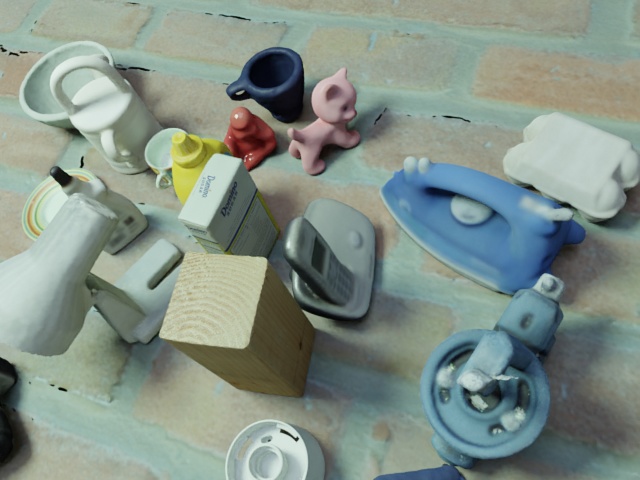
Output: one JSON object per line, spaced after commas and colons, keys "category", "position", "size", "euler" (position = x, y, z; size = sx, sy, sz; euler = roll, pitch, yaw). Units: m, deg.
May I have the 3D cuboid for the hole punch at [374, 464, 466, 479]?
{"category": "hole punch", "position": [0.104, 0.274, 0.549], "size": [0.101, 0.091, 0.108], "euler": [-15, 60, 6]}

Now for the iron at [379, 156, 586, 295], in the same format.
{"category": "iron", "position": [0.171, -0.041, 0.669], "size": [0.257, 0.142, 0.119], "euler": [27, 72, 24]}

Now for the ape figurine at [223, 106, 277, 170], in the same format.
{"category": "ape figurine", "position": [-0.105, -0.154, 0.823], "size": [0.077, 0.092, 0.076], "euler": [-2, 62, 13]}

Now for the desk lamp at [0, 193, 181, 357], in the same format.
{"category": "desk lamp", "position": [-0.274, 0.049, 0.686], "size": [0.117, 0.214, 0.203], "euler": [34, 75, 26]}

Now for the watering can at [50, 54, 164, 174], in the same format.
{"category": "watering can", "position": [-0.314, -0.195, 0.835], "size": [0.101, 0.194, 0.172], "euler": [-39, 61, -8]}

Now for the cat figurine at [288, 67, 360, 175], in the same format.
{"category": "cat figurine", "position": [0.006, -0.171, 0.790], "size": [0.128, 0.118, 0.067], "euler": [-41, 61, -9]}

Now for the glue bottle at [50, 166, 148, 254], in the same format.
{"category": "glue bottle", "position": [-0.303, -0.047, 0.767], "size": [0.078, 0.173, 0.037], "euler": [-40, 61, -9]}

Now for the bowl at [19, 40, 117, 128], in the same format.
{"category": "bowl", "position": [-0.402, -0.244, 0.951], "size": [0.167, 0.075, 0.167], "euler": [-6, 62, 11]}

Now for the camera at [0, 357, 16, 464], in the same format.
{"category": "camera", "position": [-0.451, 0.223, 0.702], "size": [0.143, 0.101, 0.136], "euler": [-39, 61, -8]}

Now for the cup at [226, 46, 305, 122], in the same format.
{"category": "cup", "position": [-0.071, -0.215, 0.845], "size": [0.117, 0.095, 0.091], "euler": [-22, 60, 2]}

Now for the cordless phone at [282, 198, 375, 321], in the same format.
{"category": "cordless phone", "position": [0.006, 0.002, 0.661], "size": [0.094, 0.185, 0.147], "euler": [-2, 63, 13]}

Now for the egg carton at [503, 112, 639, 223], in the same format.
{"category": "egg carton", "position": [0.309, -0.090, 0.704], "size": [0.150, 0.069, 0.107], "euler": [32, 74, 26]}

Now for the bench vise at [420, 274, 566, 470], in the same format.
{"category": "bench vise", "position": [0.165, 0.107, 0.548], "size": [0.121, 0.220, 0.207], "euler": [13, 67, 19]}
